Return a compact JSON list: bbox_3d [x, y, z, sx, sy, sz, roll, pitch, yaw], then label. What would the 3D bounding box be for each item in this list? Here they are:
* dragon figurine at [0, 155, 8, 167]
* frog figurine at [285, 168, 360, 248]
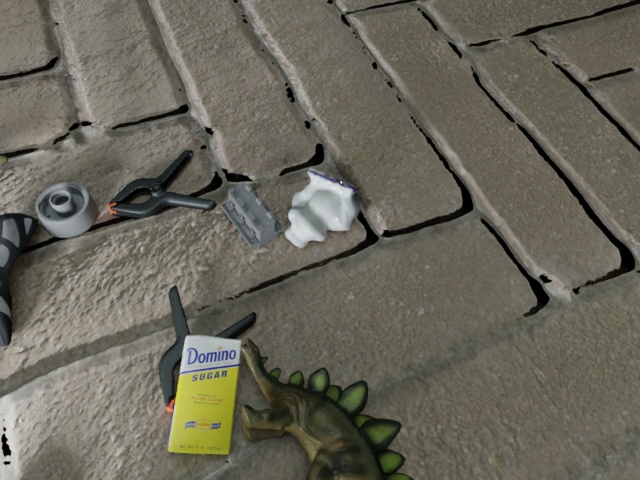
[{"bbox_3d":[-0.804,-0.028,0.966,0.411,0.120,0.246,-12,75,-11],"label":"dragon figurine"},{"bbox_3d":[0.003,-0.053,1.056,0.137,0.123,0.159,25,93,1],"label":"frog figurine"}]
